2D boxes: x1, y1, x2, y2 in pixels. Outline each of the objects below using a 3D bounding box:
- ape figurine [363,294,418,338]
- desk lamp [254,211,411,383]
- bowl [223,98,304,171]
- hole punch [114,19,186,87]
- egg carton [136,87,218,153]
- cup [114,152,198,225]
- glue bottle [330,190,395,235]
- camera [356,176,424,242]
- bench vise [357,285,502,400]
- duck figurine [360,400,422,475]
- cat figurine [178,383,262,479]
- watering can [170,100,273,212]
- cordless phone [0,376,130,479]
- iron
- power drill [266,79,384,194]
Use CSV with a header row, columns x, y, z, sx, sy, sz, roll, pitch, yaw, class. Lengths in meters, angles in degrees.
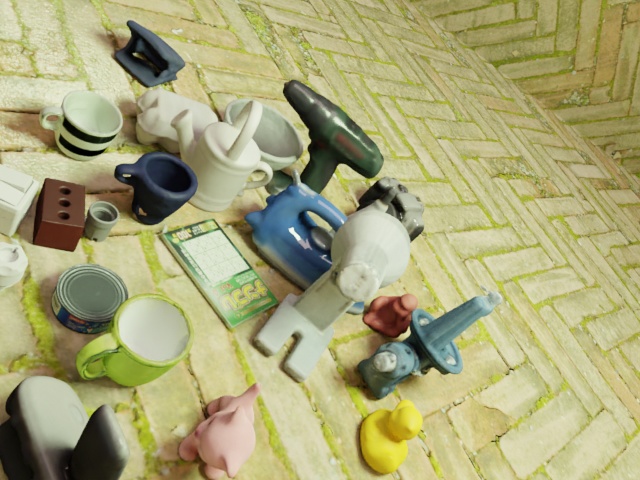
x,y,z,sx,sy,sz,roll,pitch,yaw,class
0.131,0.123,0.986,0.076,0.092,0.077,-2,54,-43,ape figurine
0.032,0.073,0.845,0.118,0.213,0.203,40,36,-2,desk lamp
-0.119,-0.187,1.092,0.168,0.074,0.167,24,39,-22,bowl
-0.313,-0.358,1.078,0.108,0.091,0.101,42,36,1,hole punch
-0.245,-0.199,0.995,0.151,0.069,0.107,14,44,-32,egg carton
-0.250,-0.069,0.836,0.118,0.094,0.091,8,48,-37,cup
0.080,-0.028,1.025,0.037,0.173,0.078,-20,67,-50,glue bottle
0.136,-0.066,1.175,0.137,0.100,0.143,-2,54,-43,camera
0.178,0.163,0.878,0.121,0.219,0.208,47,37,8,bench vise
0.109,0.274,0.816,0.077,0.086,0.105,36,37,-7,duck figurine
-0.102,0.217,0.657,0.067,0.117,0.128,38,36,-4,cat figurine
-0.153,-0.144,0.916,0.173,0.193,0.100,9,47,-36,watering can
-0.225,0.176,0.532,0.094,0.184,0.147,-14,63,-48,cordless phone
0.009,0.003,0.956,0.258,0.141,0.119,40,36,-1,iron
-0.010,-0.157,1.047,0.230,0.208,0.075,27,38,-18,power drill
